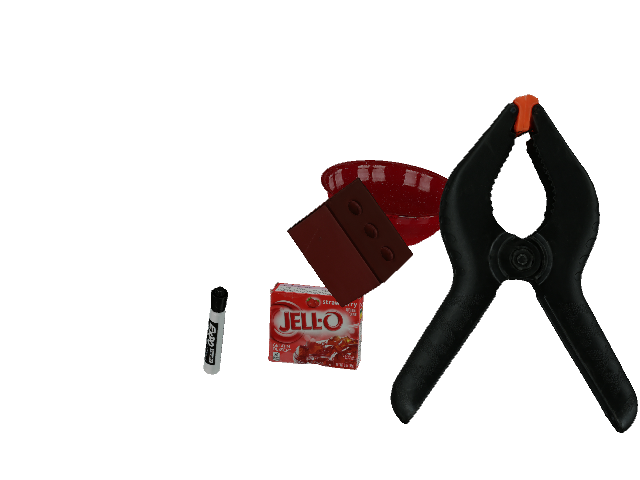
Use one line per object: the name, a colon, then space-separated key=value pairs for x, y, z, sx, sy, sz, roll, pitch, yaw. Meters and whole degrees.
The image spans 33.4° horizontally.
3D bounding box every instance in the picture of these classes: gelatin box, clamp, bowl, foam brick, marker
gelatin box: x=-0.005 y=0.083 z=1.029 sx=0.089 sy=0.073 sz=0.030 roll=5 pitch=15 yaw=9
clamp: x=0.088 y=0.016 z=0.533 sx=0.120 sy=0.171 sz=0.039 roll=-6 pitch=-5 yaw=-4
bowl: x=0.077 y=-0.037 z=1.202 sx=0.162 sy=0.055 sz=0.162 roll=6 pitch=25 yaw=-3
foam brick: x=0.024 y=0.002 z=0.837 sx=0.051 sy=0.078 sz=0.052 roll=-34 pitch=3 yaw=41
marker: x=-0.117 y=0.101 z=1.197 sx=0.020 sy=0.121 sz=0.020 roll=6 pitch=36 yaw=-5
